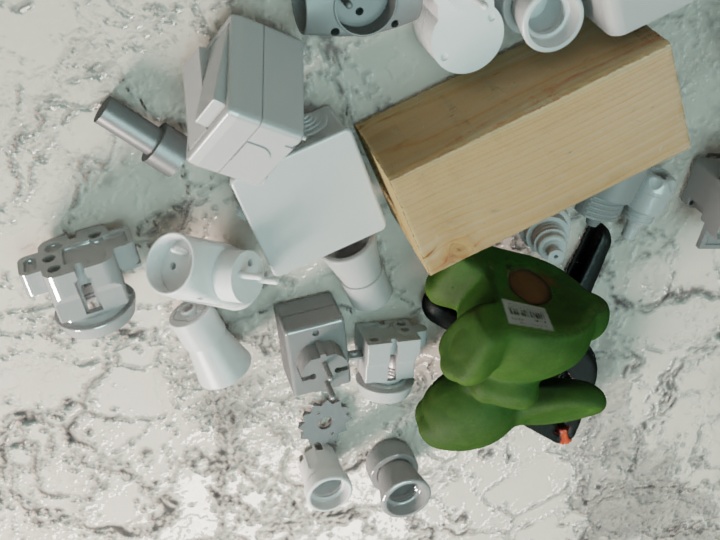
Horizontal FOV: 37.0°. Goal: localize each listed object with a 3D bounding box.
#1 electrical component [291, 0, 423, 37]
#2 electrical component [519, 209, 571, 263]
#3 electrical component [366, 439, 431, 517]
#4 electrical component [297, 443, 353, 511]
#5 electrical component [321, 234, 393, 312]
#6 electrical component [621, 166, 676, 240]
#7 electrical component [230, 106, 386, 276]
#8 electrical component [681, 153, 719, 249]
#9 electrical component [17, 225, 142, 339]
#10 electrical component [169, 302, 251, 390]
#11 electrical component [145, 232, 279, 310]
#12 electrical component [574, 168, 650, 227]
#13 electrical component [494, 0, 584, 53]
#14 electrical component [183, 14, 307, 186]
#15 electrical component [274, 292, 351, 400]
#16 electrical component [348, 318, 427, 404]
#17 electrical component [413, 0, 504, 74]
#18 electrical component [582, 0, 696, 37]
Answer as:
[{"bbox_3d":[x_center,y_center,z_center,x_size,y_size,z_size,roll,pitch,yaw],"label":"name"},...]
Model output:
[{"bbox_3d":[-0.003,-0.192,0.680,0.077,0.044,0.079,-11,125,-13],"label":"electrical component"},{"bbox_3d":[0.142,-0.032,0.825,0.040,0.078,0.040,-2,125,-3],"label":"electrical component"},{"bbox_3d":[0.032,0.181,0.939,0.045,0.055,0.045,-9,125,-14],"label":"electrical component"},{"bbox_3d":[-0.032,0.176,0.918,0.040,0.046,0.040,-10,125,-14],"label":"electrical component"},{"bbox_3d":[0.000,0.000,0.814,0.044,0.044,0.065,-26,132,-2],"label":"electrical component"},{"bbox_3d":[0.228,-0.052,0.866,0.035,0.035,0.061,5,123,-23],"label":"electrical component"},{"bbox_3d":[-0.040,-0.057,0.755,0.100,0.048,0.099,-24,127,-3],"label":"electrical component"},{"bbox_3d":[0.296,-0.059,0.867,0.042,0.063,0.081,0,122,-20],"label":"electrical component"},{"bbox_3d":[-0.188,0.010,0.741,0.078,0.058,0.057,-18,124,-10],"label":"electrical component"},{"bbox_3d":[-0.115,0.052,0.807,0.044,0.044,0.065,-27,123,-1],"label":"electrical component"},{"bbox_3d":[-0.094,0.003,0.746,0.077,0.079,0.043,18,79,-57],"label":"electrical component"},{"bbox_3d":[0.196,-0.070,0.836,0.043,0.043,0.081,7,120,-24],"label":"electrical component"},{"bbox_3d":[0.119,-0.178,0.727,0.045,0.055,0.045,-10,125,-14],"label":"electrical component"},{"bbox_3d":[-0.075,-0.113,0.681,0.061,0.096,0.062,17,145,-29],"label":"electrical component"},{"bbox_3d":[-0.031,0.068,0.825,0.047,0.076,0.065,-14,126,-11],"label":"electrical component"},{"bbox_3d":[0.021,0.074,0.869,0.066,0.048,0.055,-5,117,-16],"label":"electrical component"},{"bbox_3d":[0.067,-0.189,0.688,0.052,0.073,0.138,-15,126,-10],"label":"electrical component"},{"bbox_3d":[0.195,-0.215,0.716,0.113,0.078,0.057,-26,131,-2],"label":"electrical component"}]
